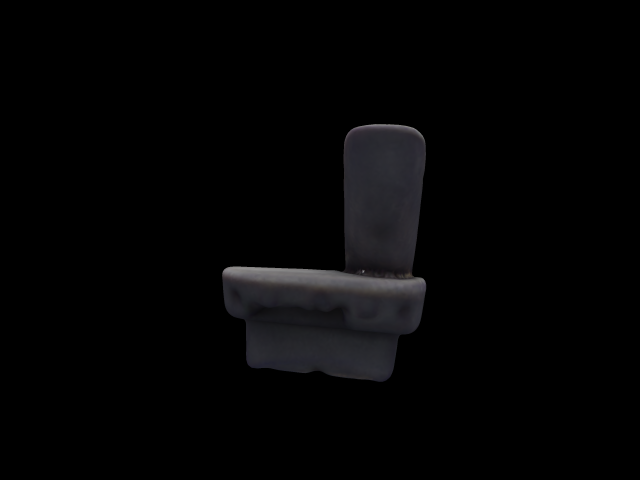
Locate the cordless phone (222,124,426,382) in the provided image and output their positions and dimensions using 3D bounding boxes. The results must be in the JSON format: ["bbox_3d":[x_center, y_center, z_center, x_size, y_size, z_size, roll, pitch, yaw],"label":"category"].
[{"bbox_3d":[0.004,0.001,0.400,0.147,0.185,0.094,1,34,2],"label":"cordless phone"}]
